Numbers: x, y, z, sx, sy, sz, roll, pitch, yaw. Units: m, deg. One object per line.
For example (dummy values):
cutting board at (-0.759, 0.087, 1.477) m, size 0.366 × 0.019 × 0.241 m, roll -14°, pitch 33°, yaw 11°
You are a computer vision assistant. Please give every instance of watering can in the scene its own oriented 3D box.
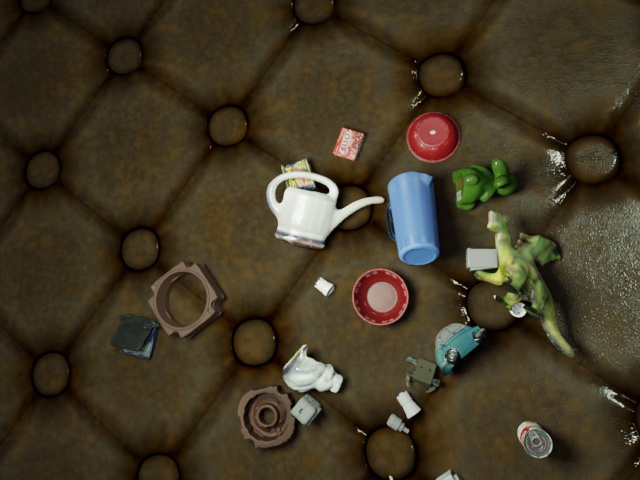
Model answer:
watering can at (0.005, -0.077, 1.532) m, size 0.347 × 0.104 × 0.224 m, roll 14°, pitch 93°, yaw -3°

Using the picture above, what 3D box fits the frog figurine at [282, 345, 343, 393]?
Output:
frog figurine at (-0.023, 0.388, 1.455) m, size 0.160 × 0.124 × 0.135 m, roll 42°, pitch 125°, yaw 7°

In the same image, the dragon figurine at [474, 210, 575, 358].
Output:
dragon figurine at (0.570, 0.089, 1.364) m, size 0.409 × 0.121 × 0.246 m, roll 45°, pitch 68°, yaw -4°
